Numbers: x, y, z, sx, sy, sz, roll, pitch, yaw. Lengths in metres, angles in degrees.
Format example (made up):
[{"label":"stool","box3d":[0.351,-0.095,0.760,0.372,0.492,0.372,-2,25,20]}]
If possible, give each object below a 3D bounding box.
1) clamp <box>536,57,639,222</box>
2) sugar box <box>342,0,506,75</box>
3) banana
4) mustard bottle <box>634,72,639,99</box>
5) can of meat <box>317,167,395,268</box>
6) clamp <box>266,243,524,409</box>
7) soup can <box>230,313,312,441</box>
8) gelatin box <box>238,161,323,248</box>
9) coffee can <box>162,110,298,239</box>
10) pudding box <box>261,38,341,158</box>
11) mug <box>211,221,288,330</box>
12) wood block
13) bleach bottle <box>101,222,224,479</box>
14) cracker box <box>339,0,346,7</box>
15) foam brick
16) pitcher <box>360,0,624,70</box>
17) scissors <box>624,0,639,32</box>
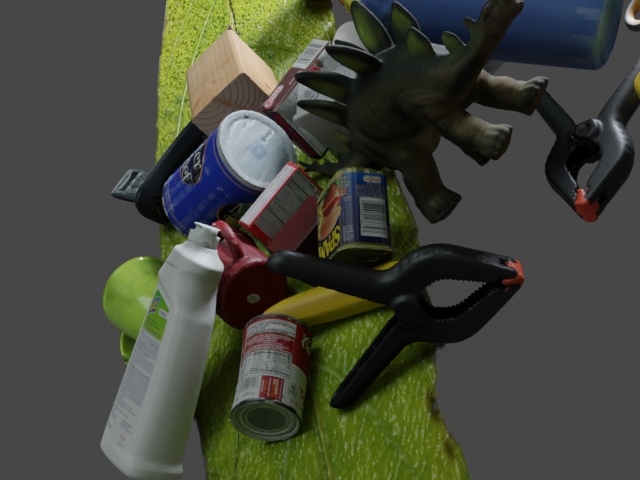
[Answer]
[{"label":"clamp","box3d":[0.233,-0.091,0.955,0.120,0.039,0.171,-10,47,44]},{"label":"sugar box","box3d":[0.114,-0.232,1.151,0.093,0.048,0.176,-44,69,4]},{"label":"banana","box3d":[0.029,0.050,1.017,0.198,0.069,0.037,-23,70,43]},{"label":"mustard bottle","box3d":[0.335,-0.107,0.837,0.096,0.058,0.192,-36,33,5]},{"label":"can of meat","box3d":[0.032,-0.013,1.033,0.102,0.057,0.084,129,142,-64]},{"label":"clamp","box3d":[0.074,0.065,0.919,0.210,0.164,0.036,-11,26,11]},{"label":"soup can","box3d":[-0.046,0.129,1.009,0.069,0.068,0.102,-25,39,30]},{"label":"gelatin box","box3d":[-0.033,-0.029,1.162,0.089,0.073,0.030,-52,32,-8]},{"label":"coffee can","box3d":[-0.106,-0.070,1.230,0.141,0.102,0.102,-38,29,45]},{"label":"pudding box","box3d":[-0.003,-0.167,1.264,0.113,0.090,0.039,-53,34,-11]},{"label":"mug","box3d":[-0.089,0.034,1.126,0.093,0.117,0.082,-23,31,-22]},{"label":"wood block","box3d":[-0.109,-0.188,1.380,0.090,0.090,0.206,-42,24,11]},{"label":"bleach bottle","box3d":[-0.146,0.107,1.066,0.103,0.068,0.251,21,95,56]},{"label":"cracker box","box3d":[0.107,-0.349,1.353,0.164,0.072,0.214,-45,33,4]},{"label":"foam brick","box3d":[-0.007,0.001,1.119,0.078,0.053,0.051,-51,33,-6]},{"label":"pitcher","box3d":[0.169,-0.243,1.042,0.243,0.144,0.149,13,88,20]},{"label":"scissors","box3d":[0.353,-0.270,1.032,0.096,0.016,0.201,-8,48,44]}]
